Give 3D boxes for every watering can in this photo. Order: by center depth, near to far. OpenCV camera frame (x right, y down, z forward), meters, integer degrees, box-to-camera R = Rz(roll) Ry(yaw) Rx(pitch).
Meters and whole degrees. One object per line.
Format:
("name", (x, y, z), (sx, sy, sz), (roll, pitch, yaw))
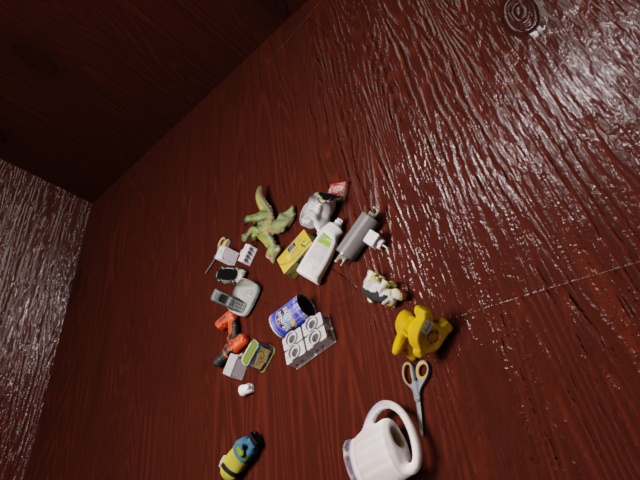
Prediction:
("watering can", (0.176, 0.594, 1.322), (0.222, 0.103, 0.356), (-39, 41, 22))

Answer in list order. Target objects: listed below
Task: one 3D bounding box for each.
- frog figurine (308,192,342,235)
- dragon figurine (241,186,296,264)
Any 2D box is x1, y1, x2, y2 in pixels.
("frog figurine", (0.006, -0.100, 1.990), (0.123, 0.139, 0.156), (21, 115, 17))
("dragon figurine", (-0.205, -0.088, 2.235), (0.242, 0.120, 0.419), (-8, 59, 23))
